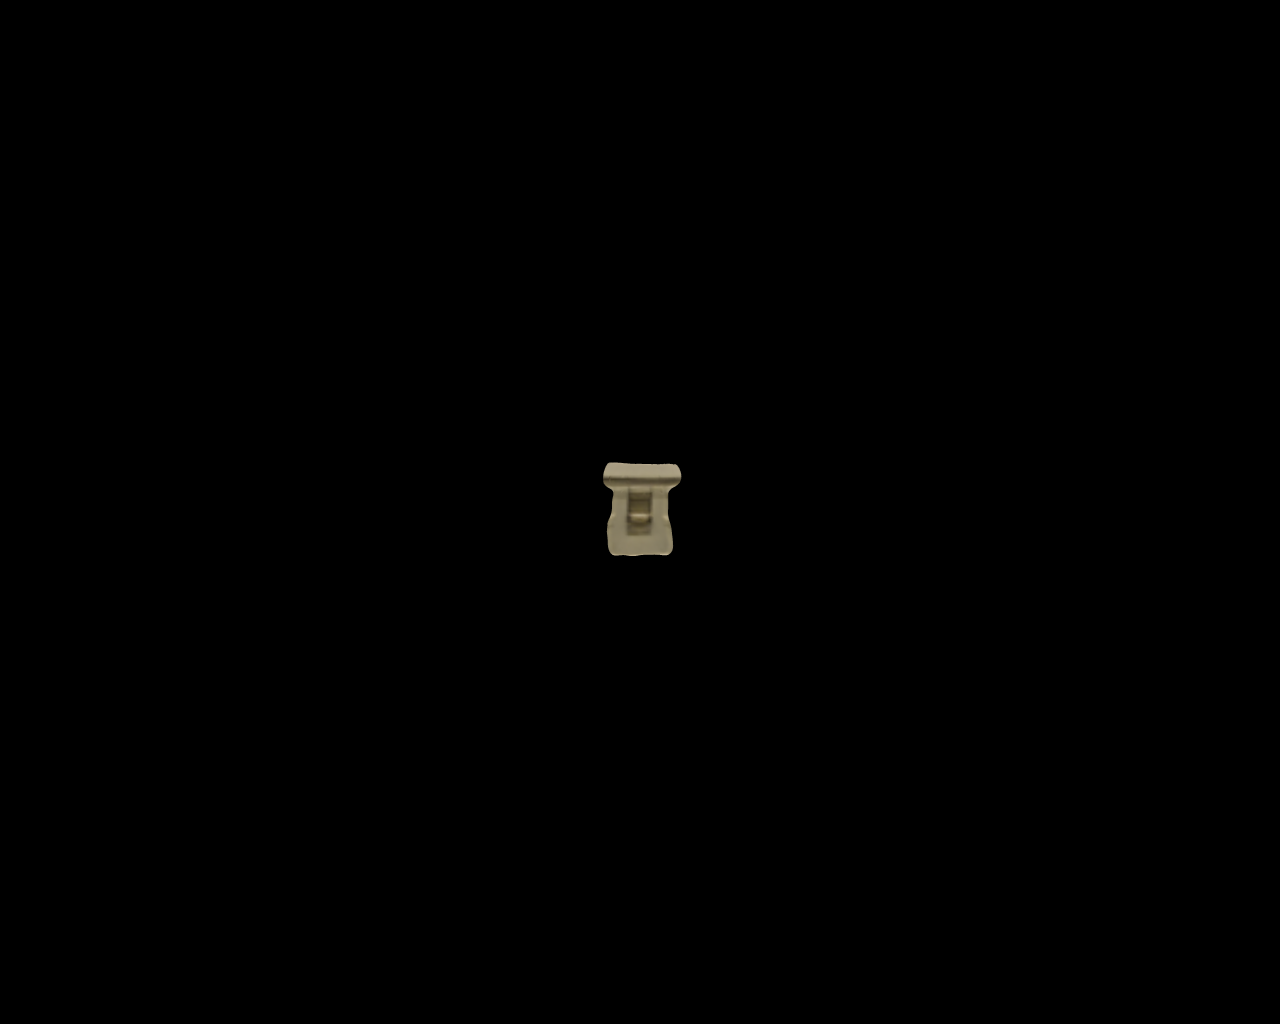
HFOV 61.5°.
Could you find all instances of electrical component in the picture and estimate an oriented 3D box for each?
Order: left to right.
[{"bbox_3d":[0.001,-0.003,0.650,0.048,0.055,0.066,0,0,0],"label":"electrical component"}]
